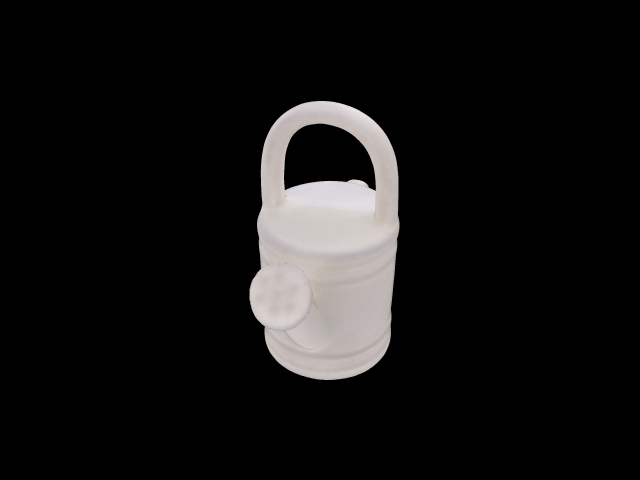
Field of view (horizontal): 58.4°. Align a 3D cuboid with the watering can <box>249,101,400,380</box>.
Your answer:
[{"bbox_3d":[0.006,0.002,0.399,0.101,0.194,0.172,-2,35,-2],"label":"watering can"}]
